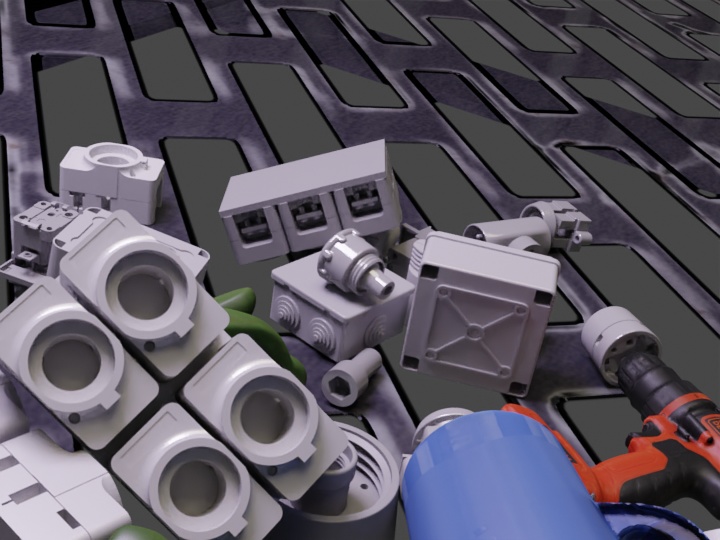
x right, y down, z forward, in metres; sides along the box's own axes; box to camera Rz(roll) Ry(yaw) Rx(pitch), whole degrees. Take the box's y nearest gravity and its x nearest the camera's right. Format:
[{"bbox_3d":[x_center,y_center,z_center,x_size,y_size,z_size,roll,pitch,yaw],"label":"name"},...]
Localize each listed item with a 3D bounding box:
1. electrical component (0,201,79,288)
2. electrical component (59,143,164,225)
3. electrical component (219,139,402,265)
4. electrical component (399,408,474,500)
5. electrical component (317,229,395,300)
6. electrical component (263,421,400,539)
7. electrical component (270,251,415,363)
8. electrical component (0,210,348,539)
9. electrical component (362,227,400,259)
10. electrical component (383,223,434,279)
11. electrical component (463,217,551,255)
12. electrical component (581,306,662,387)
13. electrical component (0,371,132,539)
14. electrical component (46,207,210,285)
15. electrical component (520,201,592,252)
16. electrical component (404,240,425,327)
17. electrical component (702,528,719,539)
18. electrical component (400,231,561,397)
[{"bbox_3d":[-0.262,-0.020,0.895,0.042,0.063,0.081,17,30,14],"label":"electrical component"},{"bbox_3d":[-0.236,-0.084,1.023,0.089,0.055,0.050,9,30,-3],"label":"electrical component"},{"bbox_3d":[-0.042,-0.058,0.974,0.150,0.061,0.089,-13,24,7],"label":"electrical component"},{"bbox_3d":[0.065,0.132,0.737,0.078,0.058,0.057,6,32,-6],"label":"electrical component"},{"bbox_3d":[0.000,0.000,0.859,0.062,0.048,0.048,37,39,28],"label":"electrical component"},{"bbox_3d":[-0.026,0.140,0.691,0.108,0.060,0.108,8,30,-4],"label":"electrical component"},{"bbox_3d":[-0.017,0.027,0.902,0.100,0.048,0.100,31,35,32],"label":"electrical component"},{"bbox_3d":[-0.109,0.069,0.610,0.186,0.060,0.105,46,72,-4],"label":"electrical component"},{"bbox_3d":[0.005,-0.022,1.001,0.043,0.043,0.081,17,30,13],"label":"electrical component"},{"bbox_3d":[0.058,-0.005,0.989,0.081,0.042,0.064,31,37,34],"label":"electrical component"},{"bbox_3d":[0.152,-0.018,1.039,0.077,0.043,0.079,-8,34,-29],"label":"electrical component"},{"bbox_3d":[0.219,0.063,0.909,0.055,0.055,0.047,1,27,-16],"label":"electrical component"},{"bbox_3d":[-0.203,0.133,0.603,0.186,0.105,0.060,32,36,33],"label":"electrical component"},{"bbox_3d":[-0.187,0.006,0.863,0.113,0.057,0.078,22,30,3],"label":"electrical component"},{"bbox_3d":[0.197,-0.045,1.100,0.055,0.048,0.066,1,30,-31],"label":"electrical component"},{"bbox_3d":[0.062,0.009,0.926,0.043,0.081,0.043,8,30,-4],"label":"electrical component"},{"bbox_3d":[0.236,0.194,0.646,0.099,0.099,0.064,10,36,1],"label":"electrical component"},{"bbox_3d":[0.095,0.035,0.863,0.109,0.108,0.056,13,32,6],"label":"electrical component"}]
